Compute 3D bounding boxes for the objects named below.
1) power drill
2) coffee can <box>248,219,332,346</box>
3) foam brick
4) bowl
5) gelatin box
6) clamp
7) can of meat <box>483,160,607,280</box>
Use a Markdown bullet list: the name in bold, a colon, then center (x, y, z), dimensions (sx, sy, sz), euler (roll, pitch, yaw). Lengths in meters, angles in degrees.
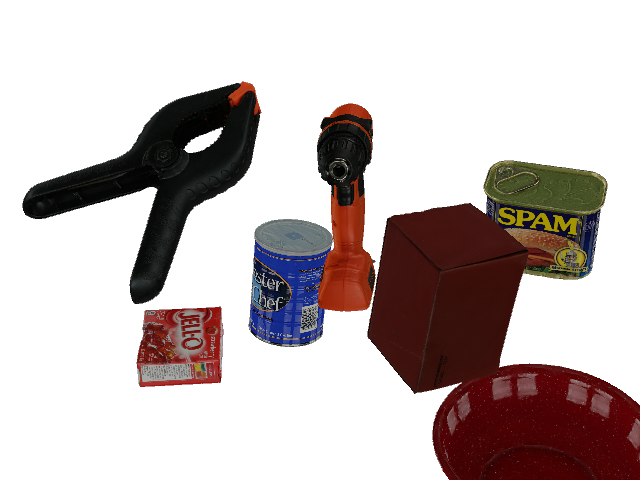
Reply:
- **power drill**: center (0.026, -0.029, 1.047), dimensions (0.057, 0.188, 0.184), euler (3, 21, 6)
- **coffee can**: center (-0.041, 0.055, 1.418), dimensions (0.103, 0.140, 0.103), euler (4, 24, -2)
- **foam brick**: center (0.062, 0.028, 0.536), dimensions (0.052, 0.078, 0.051), euler (-10, 37, -26)
- **bowl**: center (0.160, 0.161, 0.767), dimensions (0.162, 0.055, 0.162), euler (-1, 35, 1)
- **gelatin box**: center (-0.126, 0.095, 0.971), dimensions (0.073, 0.030, 0.089), euler (-2, 29, -2)
- **clamp**: center (-0.111, -0.047, 0.708), dimensions (0.120, 0.171, 0.039), euler (29, -27, 16)
- **can of meat**: center (0.194, -0.016, 0.936), dimensions (0.102, 0.084, 0.057), euler (9, 43, 16)
